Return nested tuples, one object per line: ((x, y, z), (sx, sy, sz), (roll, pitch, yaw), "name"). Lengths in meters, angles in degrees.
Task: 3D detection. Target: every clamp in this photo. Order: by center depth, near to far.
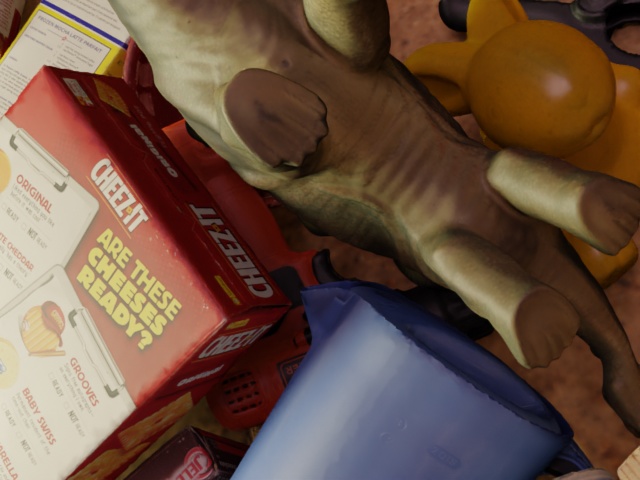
((0.170, -0.149, 0.647), (0.172, 0.039, 0.120), (33, 92, 23), "clamp")

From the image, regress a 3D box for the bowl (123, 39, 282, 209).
((-0.042, -0.099, 0.687), (0.162, 0.055, 0.162), (0, 91, 9), "bowl")

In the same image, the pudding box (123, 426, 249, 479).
((-0.087, 0.160, 0.615), (0.113, 0.090, 0.039), (-39, 61, 6), "pudding box")

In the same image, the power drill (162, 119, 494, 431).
((-0.004, 0.001, 0.625), (0.184, 0.057, 0.187), (-21, 86, 4), "power drill")

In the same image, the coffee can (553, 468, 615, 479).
((0.118, 0.178, 0.423), (0.103, 0.102, 0.140), (-39, 56, 5), "coffee can")

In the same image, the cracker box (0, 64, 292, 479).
((-0.141, 0.041, 0.568), (0.214, 0.072, 0.164), (-45, 73, 23), "cracker box")

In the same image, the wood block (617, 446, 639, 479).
((0.199, 0.110, 0.455), (0.091, 0.206, 0.090), (-46, 63, 1), "wood block")

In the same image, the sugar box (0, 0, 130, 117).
((-0.177, -0.128, 0.773), (0.093, 0.048, 0.176), (32, 82, 27), "sugar box")

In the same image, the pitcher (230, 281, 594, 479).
((0.016, 0.155, 0.541), (0.243, 0.144, 0.149), (-56, 43, 8), "pitcher")

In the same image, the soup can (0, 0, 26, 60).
((-0.260, -0.176, 0.807), (0.069, 0.068, 0.102), (2, 73, 22), "soup can")
